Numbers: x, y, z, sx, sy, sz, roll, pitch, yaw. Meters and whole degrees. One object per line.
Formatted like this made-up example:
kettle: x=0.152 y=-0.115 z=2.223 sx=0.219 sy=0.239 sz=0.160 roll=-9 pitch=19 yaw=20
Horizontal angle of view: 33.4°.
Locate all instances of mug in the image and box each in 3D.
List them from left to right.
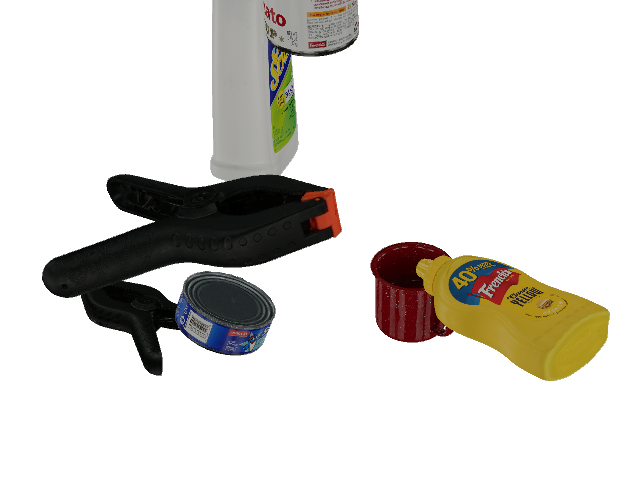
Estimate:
mug: x=0.111 y=0.066 z=1.197 sx=0.093 sy=0.081 sz=0.117 roll=-26 pitch=41 yaw=-31

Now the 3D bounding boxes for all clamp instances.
clamp: x=-0.192 y=0.085 z=1.159 sx=0.210 sy=0.036 sz=0.164 roll=18 pitch=20 yaw=26
clamp: x=-0.077 y=-0.005 z=0.627 sx=0.172 sy=0.039 sz=0.120 roll=-2 pitch=37 yaw=24

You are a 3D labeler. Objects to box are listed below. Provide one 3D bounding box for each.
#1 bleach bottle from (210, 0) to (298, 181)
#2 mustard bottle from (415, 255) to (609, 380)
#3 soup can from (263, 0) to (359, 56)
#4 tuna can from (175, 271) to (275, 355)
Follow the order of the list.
bleach bottle: x=-0.062 y=-0.183 z=0.937 sx=0.068 sy=0.251 sz=0.102 roll=7 pitch=31 yaw=16
mustard bottle: x=0.164 y=0.060 z=0.994 sx=0.096 sy=0.058 sz=0.192 roll=-28 pitch=38 yaw=-33
soup can: x=-0.006 y=-0.185 z=0.721 sx=0.068 sy=0.102 sz=0.068 roll=-1 pitch=40 yaw=1
tuna can: x=-0.086 y=0.065 z=0.953 sx=0.086 sy=0.034 sz=0.086 roll=17 pitch=26 yaw=-9
